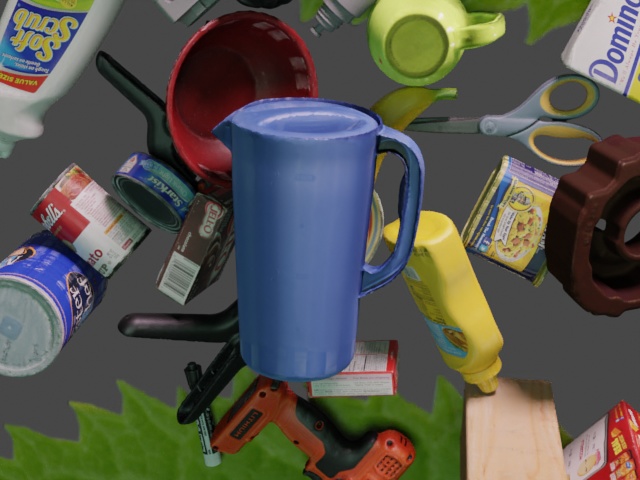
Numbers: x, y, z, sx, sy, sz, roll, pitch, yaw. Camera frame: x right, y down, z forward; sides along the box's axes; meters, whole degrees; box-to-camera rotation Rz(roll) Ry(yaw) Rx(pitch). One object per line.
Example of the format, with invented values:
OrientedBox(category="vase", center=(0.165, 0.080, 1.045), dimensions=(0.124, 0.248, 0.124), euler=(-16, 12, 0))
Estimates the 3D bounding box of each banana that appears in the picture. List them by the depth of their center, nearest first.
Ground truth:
OrientedBox(category="banana", center=(0.052, -0.069, 1.002), dimensions=(0.069, 0.037, 0.198), euler=(30, 105, 4))

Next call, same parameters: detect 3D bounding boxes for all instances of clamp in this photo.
OrientedBox(category="clamp", center=(-0.127, -0.124, 1.024), dimensions=(0.120, 0.039, 0.171), euler=(-20, 111, 14))
OrientedBox(category="clamp", center=(-0.087, 0.092, 1.064), dimensions=(0.210, 0.036, 0.164), euler=(-29, 133, 3))

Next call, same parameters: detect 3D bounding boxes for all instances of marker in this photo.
OrientedBox(category="marker", center=(-0.126, 0.186, 1.144), dimensions=(0.020, 0.020, 0.121), euler=(-7, 109, 10))

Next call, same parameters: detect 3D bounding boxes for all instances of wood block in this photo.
OrientedBox(category="wood block", center=(0.180, 0.217, 1.015), dimensions=(0.090, 0.206, 0.091), euler=(4, 110, 6))

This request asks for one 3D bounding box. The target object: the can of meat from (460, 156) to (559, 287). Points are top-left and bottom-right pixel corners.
OrientedBox(category="can of meat", center=(0.190, -0.019, 1.009), dimensions=(0.084, 0.057, 0.102), euler=(25, 110, 1))

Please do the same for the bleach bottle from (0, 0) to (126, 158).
OrientedBox(category="bleach bottle", center=(-0.254, -0.184, 1.007), dimensions=(0.102, 0.068, 0.251), euler=(31, 112, 1))

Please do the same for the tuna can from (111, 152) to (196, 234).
OrientedBox(category="tuna can", center=(-0.158, -0.045, 1.032), dimensions=(0.086, 0.086, 0.033), euler=(39, 69, -7))

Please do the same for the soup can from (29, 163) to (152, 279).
OrientedBox(category="soup can", center=(-0.227, -0.018, 1.058), dimensions=(0.102, 0.068, 0.069), euler=(41, 109, -8))

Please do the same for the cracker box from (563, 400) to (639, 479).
OrientedBox(category="cracker box", center=(0.252, 0.279, 1.050), dimensions=(0.072, 0.164, 0.214), euler=(41, 109, -6))

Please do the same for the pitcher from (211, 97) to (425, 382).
OrientedBox(category="pitcher", center=(-0.006, 0.001, 0.955), dimensions=(0.144, 0.149, 0.243), euler=(-13, 116, -33))

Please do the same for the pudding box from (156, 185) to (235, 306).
OrientedBox(category="pudding box", center=(-0.108, -0.002, 1.036), dimensions=(0.039, 0.090, 0.114), euler=(32, 112, 8))

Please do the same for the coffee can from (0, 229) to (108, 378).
OrientedBox(category="coffee can", center=(-0.280, 0.059, 1.055), dimensions=(0.103, 0.140, 0.103), euler=(2, 110, 7))

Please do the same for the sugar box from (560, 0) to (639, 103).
OrientedBox(category="sugar box", center=(0.314, -0.160, 0.948), dimensions=(0.176, 0.048, 0.093), euler=(25, 111, -3))

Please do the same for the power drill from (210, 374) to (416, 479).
OrientedBox(category="power drill", center=(-0.020, 0.237, 1.130), dimensions=(0.187, 0.057, 0.185), euler=(36, 107, -9))

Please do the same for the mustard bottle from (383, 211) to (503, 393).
OrientedBox(category="mustard bottle", center=(0.129, 0.067, 1.027), dimensions=(0.058, 0.096, 0.191), euler=(-32, 111, -17))

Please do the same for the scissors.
OrientedBox(category="scissors", center=(0.171, -0.124, 0.996), dimensions=(0.202, 0.016, 0.096), euler=(16, 109, 2))

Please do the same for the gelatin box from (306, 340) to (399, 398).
OrientedBox(category="gelatin box", center=(0.034, 0.130, 1.074), dimensions=(0.089, 0.073, 0.030), euler=(-4, 109, 8))

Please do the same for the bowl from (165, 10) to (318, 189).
OrientedBox(category="bowl", center=(-0.082, -0.131, 0.982), dimensions=(0.161, 0.055, 0.162), euler=(-12, 111, -34))
